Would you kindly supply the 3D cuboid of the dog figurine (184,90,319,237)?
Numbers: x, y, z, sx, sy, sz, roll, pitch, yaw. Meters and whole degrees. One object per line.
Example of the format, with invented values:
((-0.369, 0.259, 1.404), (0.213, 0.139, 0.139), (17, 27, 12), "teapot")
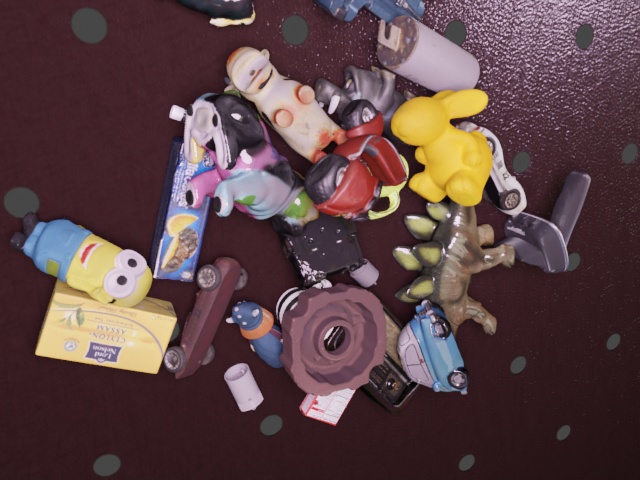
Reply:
((-0.070, -0.097, 0.735), (0.219, 0.109, 0.191), (-5, 98, -45), "dog figurine")

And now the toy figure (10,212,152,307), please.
((-0.315, 0.027, 0.727), (0.180, 0.089, 0.082), (24, 85, -4), "toy figure")

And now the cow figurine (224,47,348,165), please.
((-0.055, -0.196, 0.761), (0.085, 0.127, 0.194), (-50, 132, 0), "cow figurine")

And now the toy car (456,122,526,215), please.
((0.299, -0.126, 0.944), (0.056, 0.074, 0.201), (-39, 117, -3), "toy car")

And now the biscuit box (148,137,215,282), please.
((-0.196, -0.044, 0.772), (0.059, 0.063, 0.202), (9, 103, -27), "biscuit box")

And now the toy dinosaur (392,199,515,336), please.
((0.235, 0.026, 0.953), (0.198, 0.105, 0.470), (-1, 103, -19), "toy dinosaur")

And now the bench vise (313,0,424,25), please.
((0.096, -0.407, 0.732), (0.223, 0.129, 0.240), (21, 116, -34), "bench vise")

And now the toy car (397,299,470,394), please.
((0.182, 0.188, 0.900), (0.103, 0.109, 0.161), (-23, 106, 8), "toy car")

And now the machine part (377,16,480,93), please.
((0.167, -0.270, 0.813), (0.243, 0.079, 0.079), (6, 106, -45), "machine part")

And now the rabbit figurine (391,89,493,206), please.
((0.183, -0.151, 0.795), (0.173, 0.122, 0.162), (34, 88, -28), "rabbit figurine")

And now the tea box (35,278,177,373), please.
((-0.307, 0.125, 0.779), (0.169, 0.068, 0.098), (16, 100, -27), "tea box")

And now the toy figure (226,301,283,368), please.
((-0.097, 0.148, 0.871), (0.064, 0.058, 0.154), (-32, 126, -5), "toy figure")

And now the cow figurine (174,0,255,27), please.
((-0.164, -0.331, 0.693), (0.167, 0.068, 0.098), (-2, 113, -21), "cow figurine")

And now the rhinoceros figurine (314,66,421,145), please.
((0.080, -0.209, 0.833), (0.190, 0.073, 0.112), (17, 110, -28), "rhinoceros figurine")

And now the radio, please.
((0.094, 0.194, 0.951), (0.131, 0.073, 0.229), (-49, 115, -14), "radio")

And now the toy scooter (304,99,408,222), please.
((0.062, -0.092, 0.741), (0.135, 0.075, 0.184), (42, 61, -29), "toy scooter")

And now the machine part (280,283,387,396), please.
((0.021, 0.151, 0.834), (0.179, 0.056, 0.179), (-4, 100, -24), "machine part")

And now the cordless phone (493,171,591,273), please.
((0.408, -0.043, 0.975), (0.089, 0.147, 0.184), (17, 100, -14), "cordless phone")

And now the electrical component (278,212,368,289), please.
((-0.002, -0.003, 0.842), (0.115, 0.058, 0.134), (-20, 82, -18), "electrical component")

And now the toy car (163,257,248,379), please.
((-0.179, 0.118, 0.825), (0.202, 0.053, 0.089), (-65, 160, 9), "toy car")
